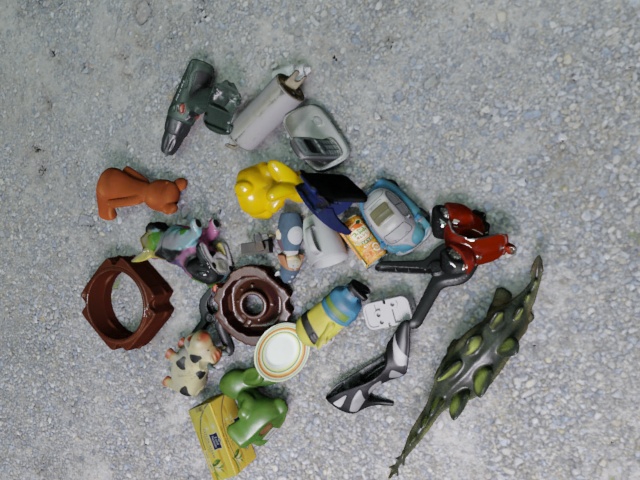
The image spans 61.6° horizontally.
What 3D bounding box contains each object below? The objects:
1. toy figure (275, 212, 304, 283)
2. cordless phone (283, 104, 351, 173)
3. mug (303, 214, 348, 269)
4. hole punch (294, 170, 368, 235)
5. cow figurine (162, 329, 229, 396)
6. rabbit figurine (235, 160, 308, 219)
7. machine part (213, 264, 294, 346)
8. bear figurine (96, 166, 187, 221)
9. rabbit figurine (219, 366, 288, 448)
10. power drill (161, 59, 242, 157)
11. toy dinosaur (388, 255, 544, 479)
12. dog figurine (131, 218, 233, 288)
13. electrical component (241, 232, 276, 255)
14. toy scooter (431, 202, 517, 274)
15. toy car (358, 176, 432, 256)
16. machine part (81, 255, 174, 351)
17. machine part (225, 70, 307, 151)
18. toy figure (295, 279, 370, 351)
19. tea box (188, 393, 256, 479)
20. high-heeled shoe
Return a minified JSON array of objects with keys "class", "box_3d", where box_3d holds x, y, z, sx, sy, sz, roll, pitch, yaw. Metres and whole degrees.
[{"class":"toy figure","box_3d":[-0.065,0.018,1.158,0.064,0.058,0.154,0,91,-4]},{"class":"cordless phone","box_3d":[-0.030,-0.204,1.071,0.089,0.184,0.146,-36,80,24]},{"class":"mug","box_3d":[-0.002,-0.003,1.116,0.081,0.109,0.107,-28,68,27]},{"class":"hole punch","box_3d":[0.013,-0.073,1.054,0.142,0.116,0.092,55,132,45]},{"class":"cow figurine","box_3d":[-0.285,0.282,1.226,0.127,0.085,0.194,27,125,12]},{"class":"rabbit figurine","box_3d":[-0.085,-0.117,1.129,0.173,0.162,0.122,0,80,4]},{"class":"machine part","box_3d":[-0.145,0.141,1.187,0.179,0.056,0.179,1,96,10]},{"class":"bear figurine","box_3d":[-0.423,-0.105,1.283,0.196,0.132,0.120,12,61,-8]},{"class":"rabbit figurine","box_3d":[-0.159,0.346,1.189,0.170,0.121,0.159,45,104,30]},{"class":"power drill","box_3d":[-0.268,-0.281,1.193,0.208,0.086,0.232,22,94,52]},{"class":"toy dinosaur","box_3d":[0.267,0.229,0.967,0.105,0.198,0.471,33,102,20]},{"class":"dog figurine","box_3d":[-0.327,0.035,1.245,0.219,0.108,0.191,-19,88,26]},{"class":"electrical component","box_3d":[-0.130,0.008,1.170,0.078,0.102,0.045,-4,87,12]},{"class":"toy scooter","box_3d":[0.280,-0.006,0.985,0.135,0.184,0.075,-4,129,5]},{"class":"toy car","box_3d":[0.139,-0.048,1.055,0.109,0.103,0.161,-39,81,18]},{"class":"machine part","box_3d":[-0.475,0.153,1.317,0.201,0.087,0.201,45,106,14]},{"class":"machine part","box_3d":[-0.116,-0.269,1.144,0.243,0.079,0.079,-39,78,30]},{"class":"toy figure","box_3d":[0.025,0.153,1.123,0.089,0.082,0.180,49,113,24]},{"class":"tea box","box_3d":[-0.221,0.442,1.224,0.068,0.098,0.169,-26,85,22]},{"class":"high-heeled shoe","box_3d":[0.097,0.251,1.081,0.145,0.086,0.248,9,115,2]}]
